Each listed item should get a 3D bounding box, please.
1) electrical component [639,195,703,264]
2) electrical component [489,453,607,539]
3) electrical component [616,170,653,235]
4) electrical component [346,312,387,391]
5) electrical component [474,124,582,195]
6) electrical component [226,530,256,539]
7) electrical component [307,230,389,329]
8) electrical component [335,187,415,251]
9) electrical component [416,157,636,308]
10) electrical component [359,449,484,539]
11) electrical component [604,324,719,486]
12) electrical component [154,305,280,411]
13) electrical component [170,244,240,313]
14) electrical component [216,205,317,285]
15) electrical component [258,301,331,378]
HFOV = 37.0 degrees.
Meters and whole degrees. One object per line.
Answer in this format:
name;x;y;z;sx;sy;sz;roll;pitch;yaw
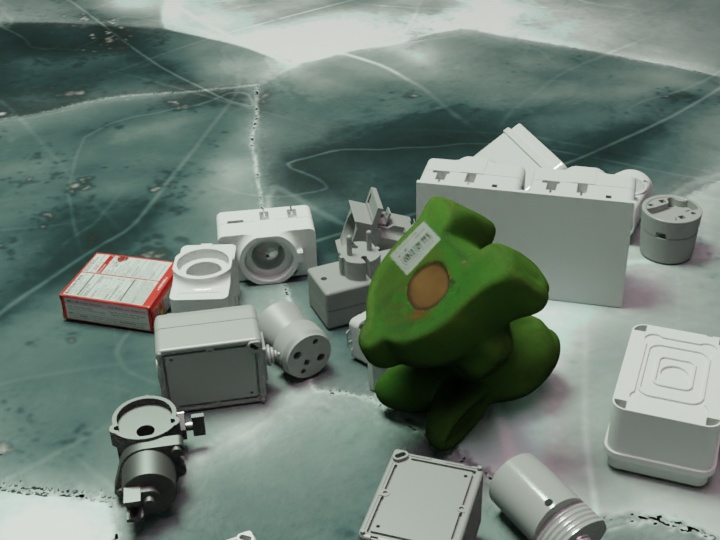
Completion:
electrical component;0.293;-0.038;1.020;0.055;0.047;0.055;-1;32;1
electrical component;0.126;0.162;0.709;0.043;0.043;0.081;-18;35;-24
electrical component;0.245;-0.069;1.074;0.079;0.044;0.077;14;35;23
electrical component;0.027;0.059;0.882;0.064;0.042;0.081;23;39;39
electrical component;0.170;-0.084;1.056;0.057;0.078;0.113;-38;35;5
electrical component;-0.083;0.204;0.633;0.096;0.061;0.061;-14;34;-20
electrical component;0.000;0.000;0.944;0.083;0.075;0.047;-14;34;-19
electrical component;0.016;-0.030;0.995;0.064;0.081;0.042;10;30;-17
electrical component;0.148;-0.037;0.970;0.186;0.105;0.060;7;33;13
electrical component;0.038;0.171;0.681;0.062;0.061;0.096;9;33;16
electrical component;0.229;0.098;0.794;0.078;0.057;0.113;10;34;18
electrical component;-0.113;0.067;0.854;0.096;0.061;0.061;-7;32;-8
electrical component;-0.135;0.017;0.942;0.050;0.055;0.089;-1;32;0
electrical component;-0.087;-0.023;1.009;0.089;0.050;0.055;-5;32;-6
electrical component;-0.055;0.057;0.884;0.045;0.045;0.055;-19;36;-26
